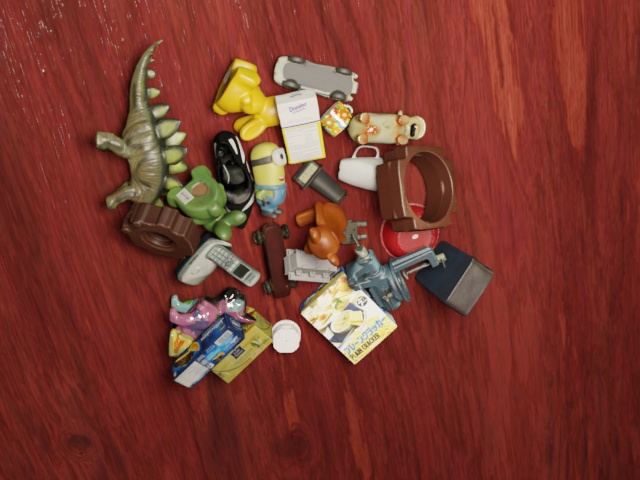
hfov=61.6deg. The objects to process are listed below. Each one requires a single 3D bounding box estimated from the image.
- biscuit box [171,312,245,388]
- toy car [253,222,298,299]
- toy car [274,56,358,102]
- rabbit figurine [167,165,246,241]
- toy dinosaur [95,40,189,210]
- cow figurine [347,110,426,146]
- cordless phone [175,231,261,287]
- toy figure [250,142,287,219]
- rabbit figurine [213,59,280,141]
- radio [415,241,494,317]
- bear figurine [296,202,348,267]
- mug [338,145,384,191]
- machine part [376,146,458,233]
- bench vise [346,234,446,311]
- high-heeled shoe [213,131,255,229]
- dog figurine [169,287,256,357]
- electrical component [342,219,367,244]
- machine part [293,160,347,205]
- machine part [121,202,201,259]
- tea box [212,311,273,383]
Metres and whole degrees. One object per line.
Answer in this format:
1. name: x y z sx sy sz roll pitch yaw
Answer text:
1. biscuit box: -0.274 0.270 1.314 0.202 0.063 0.059 -43 126 9
2. toy car: -0.114 0.051 1.378 0.089 0.053 0.201 -17 109 -22
3. toy car: -0.008 -0.380 1.268 0.202 0.056 0.073 11 98 -10
4. rabbit figurine: -0.251 -0.073 1.274 0.159 0.170 0.121 32 74 18
5. toy dinosaur: -0.410 -0.216 1.252 0.199 0.105 0.470 -5 115 -12
6. cow figurine: 0.159 -0.262 1.267 0.195 0.127 0.085 -4 106 -17
7. cordless phone: -0.255 0.078 1.358 0.184 0.089 0.146 39 98 -19
8. toy figure: -0.125 -0.146 1.308 0.089 0.082 0.180 1 108 -8
9. rabbit figurine: -0.150 -0.311 1.246 0.173 0.122 0.162 18 107 -29
10. radio: 0.332 0.089 1.344 0.073 0.230 0.131 33 95 -14
11. bear figurine: 0.000 -0.006 1.284 0.132 0.196 0.120 -30 111 30
12. mug: 0.100 -0.178 1.322 0.107 0.081 0.109 6 111 1
13. machine part: 0.233 -0.121 1.292 0.201 0.087 0.201 -7 92 -38
14. bench vise: 0.192 0.071 1.347 0.241 0.129 0.223 -24 113 13
15. high-heeled shoe: -0.203 -0.134 1.269 0.086 0.145 0.248 -10 105 -2
16. dog figurine: -0.276 0.212 1.381 0.219 0.108 0.191 2 105 -9
17. electrical component: 0.075 -0.022 1.392 0.094 0.021 0.063 -3 106 -4
18. machine part: 0.005 -0.140 1.346 0.139 0.039 0.084 34 91 -12
19. machine part: -0.365 -0.016 1.243 0.179 0.179 0.056 19 61 -11
20. tea box: -0.205 0.279 1.410 0.068 0.098 0.169 43 96 -16
